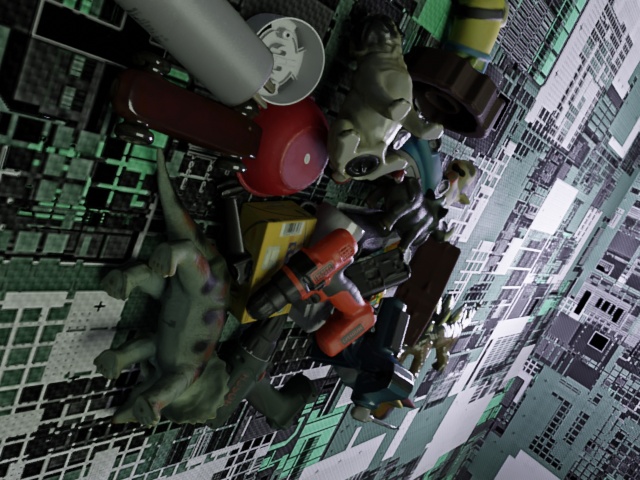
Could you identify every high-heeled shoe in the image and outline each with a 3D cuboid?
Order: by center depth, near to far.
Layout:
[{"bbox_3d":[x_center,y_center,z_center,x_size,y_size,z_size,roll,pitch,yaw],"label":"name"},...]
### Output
[{"bbox_3d":[0.053,0.004,0.963,0.249,0.086,0.145,-21,170,-14],"label":"high-heeled shoe"}]

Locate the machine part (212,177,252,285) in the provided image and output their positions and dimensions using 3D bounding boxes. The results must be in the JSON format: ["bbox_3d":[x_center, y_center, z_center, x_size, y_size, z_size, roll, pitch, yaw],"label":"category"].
[{"bbox_3d":[-0.118,-0.014,0.718,0.039,0.084,0.138,-9,115,-19],"label":"machine part"}]

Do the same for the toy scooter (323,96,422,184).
[{"bbox_3d":[0.092,-0.151,0.795,0.184,0.135,0.075,-57,144,1],"label":"toy scooter"}]

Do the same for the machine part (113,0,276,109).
[{"bbox_3d":[-0.123,-0.209,0.513,0.079,0.079,0.243,-53,135,-3],"label":"machine part"}]

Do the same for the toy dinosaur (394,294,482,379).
[{"bbox_3d":[0.316,0.243,1.424,0.471,0.105,0.198,-5,118,-54],"label":"toy dinosaur"}]

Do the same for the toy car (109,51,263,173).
[{"bbox_3d":[-0.142,-0.134,0.599,0.202,0.053,0.089,11,89,-55],"label":"toy car"}]

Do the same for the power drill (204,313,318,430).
[{"bbox_3d":[-0.089,0.238,0.927,0.232,0.086,0.207,-49,139,-4],"label":"power drill"}]

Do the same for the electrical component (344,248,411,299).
[{"bbox_3d":[0.085,0.069,0.946,0.134,0.058,0.115,-21,166,-5],"label":"electrical component"}]

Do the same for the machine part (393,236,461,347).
[{"bbox_3d":[0.208,0.104,1.126,0.201,0.087,0.200,-54,166,-34],"label":"machine part"}]

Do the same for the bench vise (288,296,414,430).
[{"bbox_3d":[0.062,0.207,0.964,0.128,0.241,0.223,24,71,-42],"label":"bench vise"}]

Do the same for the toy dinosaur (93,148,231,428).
[{"bbox_3d":[-0.176,0.091,0.699,0.192,0.131,0.404,-11,120,-67],"label":"toy dinosaur"}]

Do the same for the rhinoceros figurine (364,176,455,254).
[{"bbox_3d":[0.150,-0.042,0.860,0.112,0.073,0.190,-43,142,8],"label":"rhinoceros figurine"}]

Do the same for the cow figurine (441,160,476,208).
[{"bbox_3d":[0.234,-0.090,1.059,0.195,0.086,0.127,-39,149,-16],"label":"cow figurine"}]

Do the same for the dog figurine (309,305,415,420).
[{"bbox_3d":[0.103,0.242,1.061,0.191,0.219,0.108,-56,149,1],"label":"dog figurine"}]

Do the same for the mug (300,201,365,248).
[{"bbox_3d":[-0.002,-0.003,0.840,0.109,0.081,0.107,35,90,-11],"label":"mug"}]

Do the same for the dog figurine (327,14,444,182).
[{"bbox_3d":[0.058,-0.192,0.729,0.172,0.191,0.121,-30,147,22],"label":"dog figurine"}]

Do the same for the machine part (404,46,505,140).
[{"bbox_3d":[0.195,-0.227,0.831,0.056,0.180,0.179,-59,146,-2],"label":"machine part"}]

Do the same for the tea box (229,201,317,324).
[{"bbox_3d":[-0.079,0.031,0.796,0.098,0.068,0.169,-5,122,-45],"label":"tea box"}]

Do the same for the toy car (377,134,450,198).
[{"bbox_3d":[0.149,-0.117,0.915,0.103,0.109,0.161,-42,143,-19],"label":"toy car"}]

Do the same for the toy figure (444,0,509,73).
[{"bbox_3d":[0.248,-0.326,0.889,0.089,0.082,0.180,-4,123,-51],"label":"toy figure"}]
